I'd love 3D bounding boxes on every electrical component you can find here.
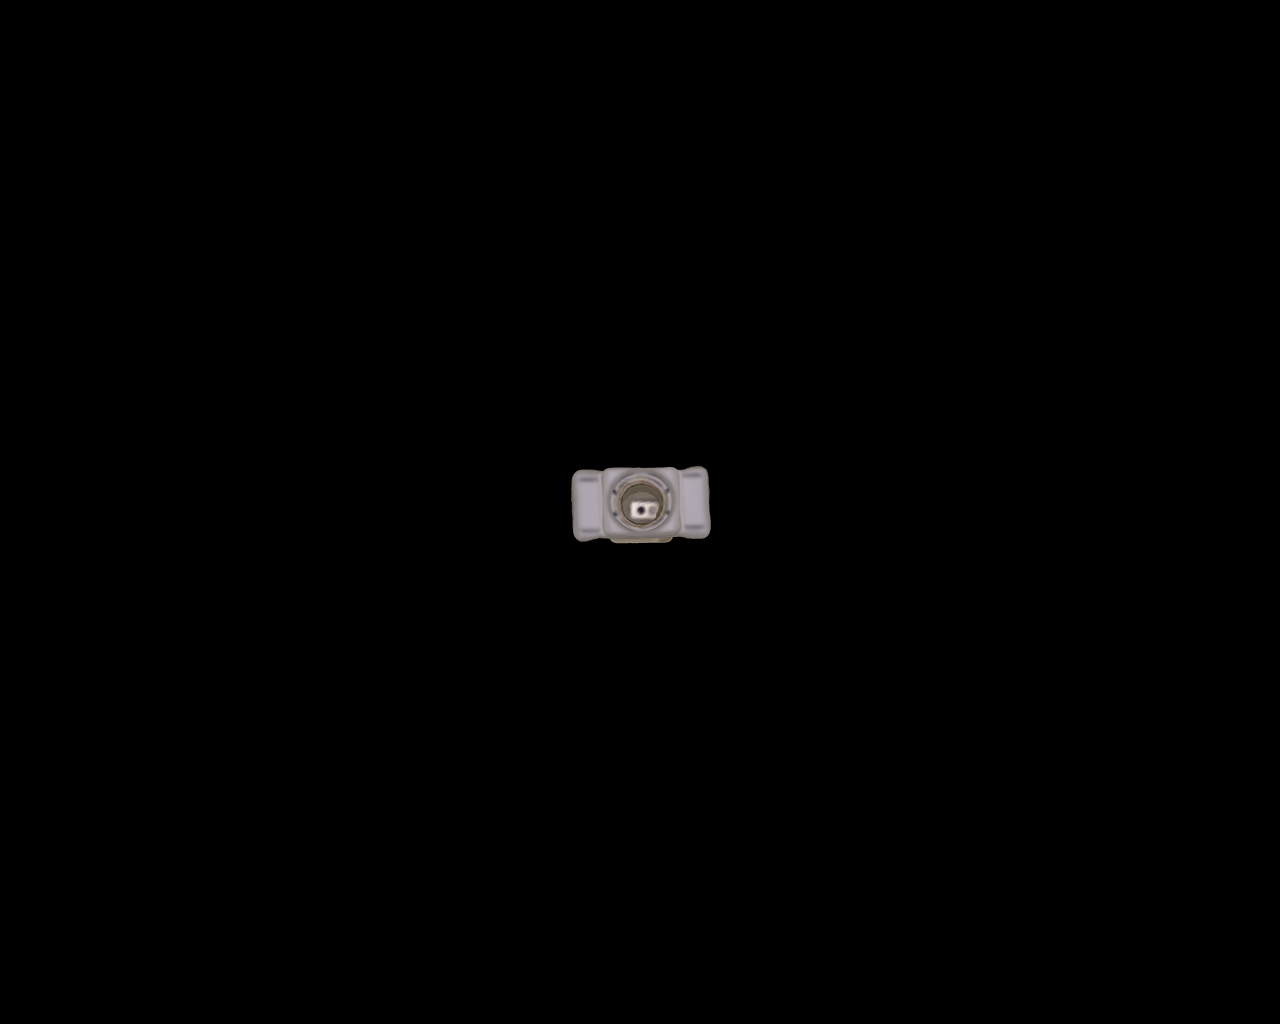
[{"bbox_3d":[0.001,-0.003,0.650,0.081,0.042,0.063,0,-9,0],"label":"electrical component"}]
